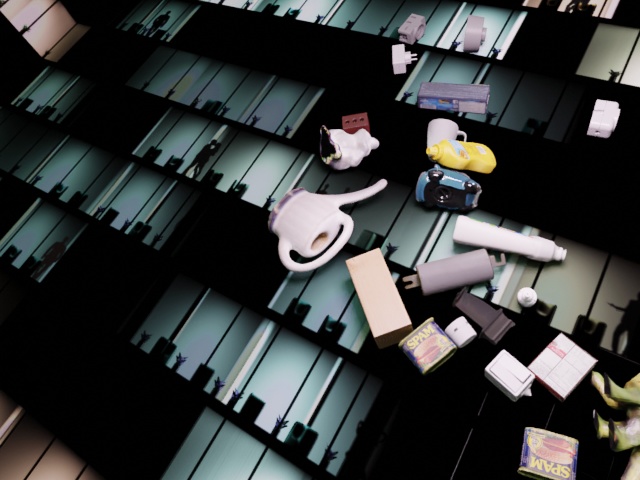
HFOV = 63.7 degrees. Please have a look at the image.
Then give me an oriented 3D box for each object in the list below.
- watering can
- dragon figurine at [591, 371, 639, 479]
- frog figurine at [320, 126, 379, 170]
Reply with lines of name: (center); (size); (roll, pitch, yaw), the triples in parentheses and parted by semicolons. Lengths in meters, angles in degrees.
watering can: (0.004, -0.069, 1.379); (0.227, 0.102, 0.351); (33, 73, 30)
dragon figurine: (0.639, 0.352, 0.941); (0.243, 0.119, 0.420); (6, 55, 9)
frog figurine: (0.083, -0.270, 1.499); (0.160, 0.120, 0.140); (-9, 40, -32)
